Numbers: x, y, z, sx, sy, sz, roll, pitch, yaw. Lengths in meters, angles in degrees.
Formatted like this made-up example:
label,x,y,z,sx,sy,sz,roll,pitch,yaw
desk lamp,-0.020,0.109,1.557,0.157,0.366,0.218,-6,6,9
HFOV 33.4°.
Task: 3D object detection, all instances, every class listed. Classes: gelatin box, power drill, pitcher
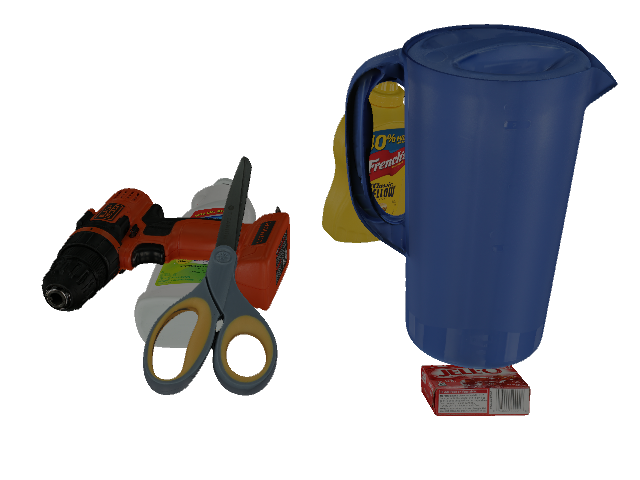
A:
label,x,y,z,sx,sy,sz,roll,pitch,yaw
gelatin box,0.141,0.137,0.984,0.089,0.030,0.073,0,9,-3
power drill,-0.128,0.013,0.925,0.188,0.057,0.184,8,30,9
pitcher,0.111,-0.031,0.793,0.144,0.243,0.149,-21,34,-36

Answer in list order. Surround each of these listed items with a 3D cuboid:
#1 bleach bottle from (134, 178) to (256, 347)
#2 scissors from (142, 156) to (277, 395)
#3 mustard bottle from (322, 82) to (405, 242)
label,x,y,z,sx,sy,sz,roll,pitch,yaw
bleach bottle,-0.127,0.011,1.155,0.102,0.068,0.250,0,35,4
scissors,-0.053,0.027,0.738,0.096,0.201,0.016,21,-35,10
mustard bottle,0.059,-0.093,1.144,0.096,0.192,0.058,-7,32,-24
